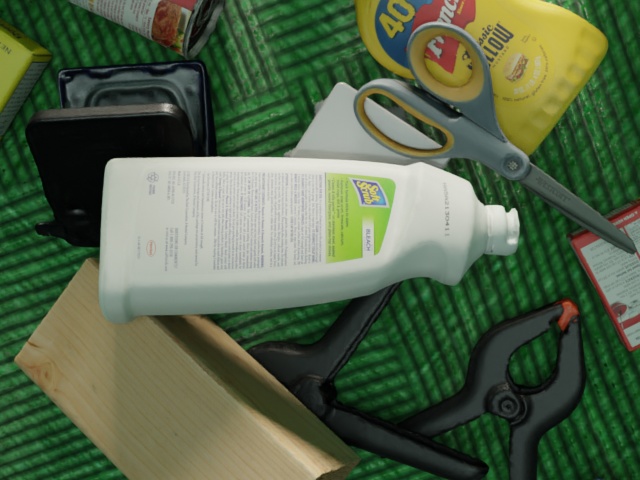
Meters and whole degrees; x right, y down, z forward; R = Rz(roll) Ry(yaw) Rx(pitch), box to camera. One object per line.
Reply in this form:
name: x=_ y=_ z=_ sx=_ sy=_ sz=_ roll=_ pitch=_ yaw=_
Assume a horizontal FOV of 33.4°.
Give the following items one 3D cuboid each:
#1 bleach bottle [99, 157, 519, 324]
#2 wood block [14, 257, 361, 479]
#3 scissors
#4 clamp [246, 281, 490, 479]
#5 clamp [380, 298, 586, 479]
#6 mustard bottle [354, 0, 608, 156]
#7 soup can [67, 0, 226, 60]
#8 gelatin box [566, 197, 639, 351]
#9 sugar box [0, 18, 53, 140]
bleach bottle: x=-0.004 y=0.001 z=0.654 sx=0.250 sy=0.068 sz=0.102 roll=1 pitch=77 yaw=-3
wood block: x=-0.087 y=0.112 z=0.702 sx=0.206 sy=0.090 sz=0.091 roll=40 pitch=100 yaw=18
scissors: x=0.121 y=-0.068 z=0.665 sx=0.202 sy=0.016 sz=0.096 roll=20 pitch=109 yaw=2
clamp: x=0.000 y=0.098 z=0.741 sx=0.210 sy=0.036 sz=0.164 roll=-11 pitch=83 yaw=16
clamp: x=0.135 y=0.121 z=0.735 sx=0.120 sy=0.039 sz=0.172 roll=39 pitch=104 yaw=-1
mustard bottle: x=0.082 y=-0.144 z=0.691 sx=0.191 sy=0.058 sz=0.096 roll=35 pitch=106 yaw=1
soup can: x=-0.118 y=-0.171 z=0.704 sx=0.102 sy=0.068 sz=0.068 roll=26 pitch=100 yaw=2
gelatin box: x=0.219 y=0.020 z=0.715 sx=0.073 sy=0.030 sz=0.089 roll=-28 pitch=94 yaw=8
sugar box: x=-0.274 y=-0.083 z=0.746 sx=0.093 sy=0.048 sz=0.176 roll=35 pitch=99 yaw=0
